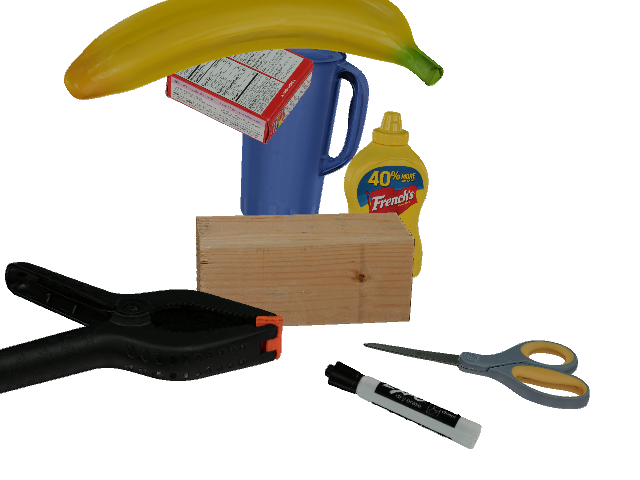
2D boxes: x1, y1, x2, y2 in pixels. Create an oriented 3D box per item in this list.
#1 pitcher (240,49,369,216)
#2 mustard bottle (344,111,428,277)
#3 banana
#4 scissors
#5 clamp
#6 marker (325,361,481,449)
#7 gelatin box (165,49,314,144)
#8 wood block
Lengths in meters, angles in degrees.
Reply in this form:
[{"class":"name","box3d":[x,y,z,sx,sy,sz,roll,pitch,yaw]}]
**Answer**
[{"class":"pitcher","box3d":[-0.034,-0.140,1.420,0.144,0.243,0.149,-3,25,-22]},{"class":"mustard bottle","box3d":[0.074,-0.051,1.215,0.096,0.192,0.058,-1,17,-14]},{"class":"banana","box3d":[-0.036,-0.109,0.566,0.197,0.037,0.069,-5,45,-9]},{"class":"scissors","box3d":[0.149,0.104,0.976,0.202,0.016,0.096,17,31,18]},{"class":"clamp","box3d":[-0.132,0.056,0.721,0.210,0.036,0.164,0,24,-9]},{"class":"marker","box3d":[0.058,0.118,0.774,0.121,0.020,0.020,22,8,20]},{"class":"gelatin box","box3d":[-0.061,-0.121,0.802,0.089,0.073,0.030,26,-36,11]},{"class":"wood block","box3d":[-0.019,0.029,1.060,0.206,0.091,0.090,-1,19,-9]}]
